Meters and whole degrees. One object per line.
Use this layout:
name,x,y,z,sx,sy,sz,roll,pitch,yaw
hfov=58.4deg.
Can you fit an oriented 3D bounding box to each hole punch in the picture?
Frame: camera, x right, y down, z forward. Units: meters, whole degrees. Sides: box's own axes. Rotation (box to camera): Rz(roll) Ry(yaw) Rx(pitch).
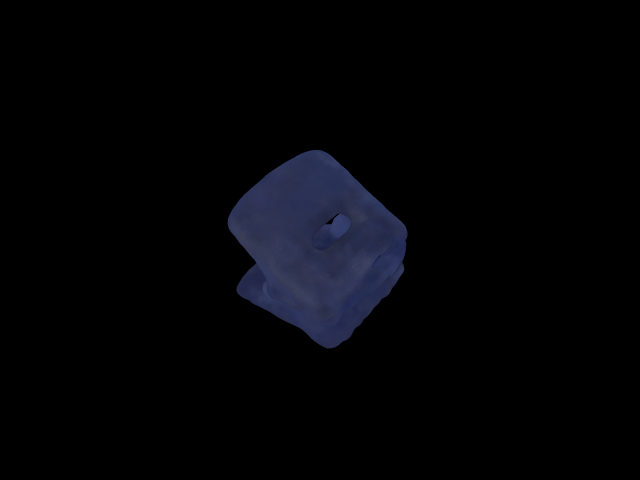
hole punch,0.004,0.001,0.400,0.100,0.091,0.109,27,50,25
